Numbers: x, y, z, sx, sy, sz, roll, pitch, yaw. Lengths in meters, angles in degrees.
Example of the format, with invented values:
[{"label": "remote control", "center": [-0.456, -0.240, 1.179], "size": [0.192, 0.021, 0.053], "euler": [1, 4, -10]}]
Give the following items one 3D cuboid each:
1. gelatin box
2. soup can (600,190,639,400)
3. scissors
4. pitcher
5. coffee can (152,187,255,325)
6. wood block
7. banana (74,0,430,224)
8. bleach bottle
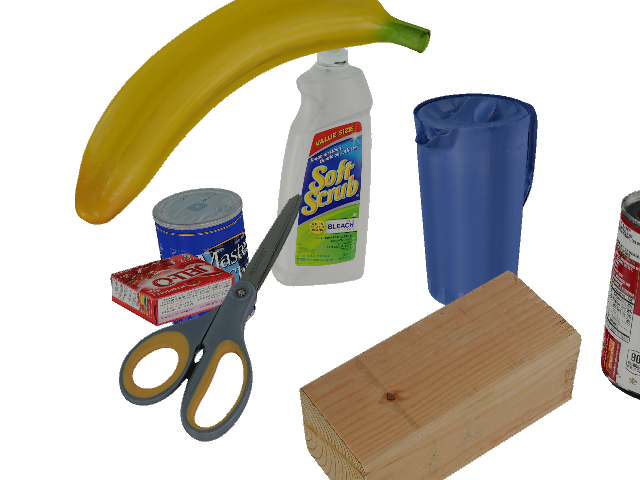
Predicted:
[{"label": "gelatin box", "center": [-0.133, 0.042, 0.964], "size": [0.089, 0.030, 0.073], "euler": [-17, 27, -39]}, {"label": "soup can", "center": [0.192, 0.030, 0.581], "size": [0.068, 0.102, 0.068], "euler": [0, 24, 0]}, {"label": "scissors", "center": [-0.074, 0.043, 0.723], "size": [0.096, 0.201, 0.016], "euler": [4, -38, 8]}, {"label": "pitcher", "center": [0.188, -0.049, 1.269], "size": [0.149, 0.243, 0.145], "euler": [-2, 24, 5]}, {"label": "coffee can", "center": [-0.134, 0.023, 1.240], "size": [0.103, 0.140, 0.103], "euler": [-5, 25, 2]}, {"label": "wood block", "center": [0.096, 0.122, 0.849], "size": [0.205, 0.090, 0.091], "euler": [-27, 49, -19]}, {"label": "banana", "center": [-0.043, -0.080, 0.513], "size": [0.197, 0.070, 0.037], "euler": [-32, -33, -17]}, {"label": "bleach bottle", "center": [0.001, -0.079, 1.090], "size": [0.102, 0.251, 0.068], "euler": [-4, 27, -11]}]
